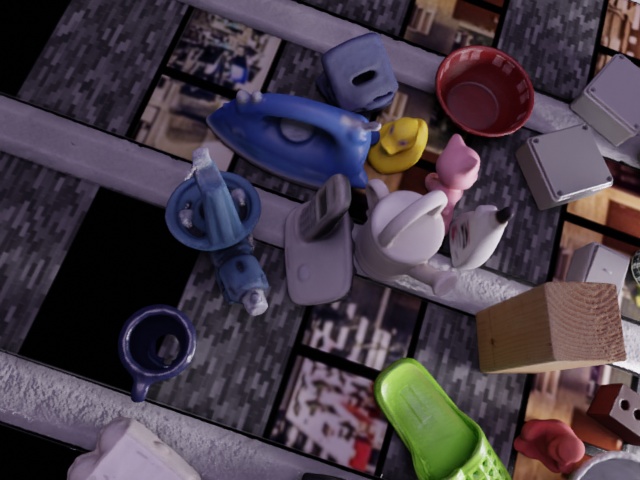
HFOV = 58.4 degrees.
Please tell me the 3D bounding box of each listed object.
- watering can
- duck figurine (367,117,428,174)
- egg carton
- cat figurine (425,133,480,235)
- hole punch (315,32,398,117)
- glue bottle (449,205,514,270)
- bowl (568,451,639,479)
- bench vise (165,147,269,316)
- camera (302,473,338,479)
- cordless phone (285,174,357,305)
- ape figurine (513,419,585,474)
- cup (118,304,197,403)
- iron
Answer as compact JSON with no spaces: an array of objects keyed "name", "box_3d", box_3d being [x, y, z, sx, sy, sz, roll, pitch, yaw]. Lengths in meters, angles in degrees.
[{"name":"watering can","box_3d":[0.118,-0.008,0.756,0.173,0.194,0.101,37,72,4]},{"name":"duck figurine","box_3d":[0.123,-0.154,0.856,0.105,0.086,0.077,-38,82,-16]},{"name":"egg carton","box_3d":[-0.218,0.291,0.685,0.150,0.069,0.107,37,72,4]},{"name":"cat figurine","box_3d":[0.189,-0.081,0.827,0.067,0.117,0.128,22,72,-1]},{"name":"hole punch","box_3d":[0.061,-0.245,0.870,0.109,0.091,0.101,-29,80,-15]},{"name":"glue bottle","box_3d":[0.222,-0.013,0.783,0.037,0.173,0.078,-3,74,-9]},{"name":"bowl","box_3d":[0.379,0.363,0.748,0.167,0.074,0.167,2,74,-8]},{"name":"bench vise","box_3d":[-0.109,-0.018,0.712,0.122,0.219,0.207,-42,83,-17]},{"name":"camera","box_3d":[0.014,0.358,0.683,0.143,0.100,0.137,12,73,-5]},{"name":"cordless phone","box_3d":[0.007,0.003,0.741,0.094,0.185,0.147,-4,74,-9]},{"name":"ape figurine","box_3d":[0.312,0.272,0.756,0.076,0.092,0.078,-22,78,-13]},{"name":"cup","box_3d":[-0.202,0.146,0.716,0.091,0.095,0.118,17,72,-3]},{"name":"iron","box_3d":[-0.039,-0.161,0.805,0.258,0.141,0.119,15,72,-4]}]
